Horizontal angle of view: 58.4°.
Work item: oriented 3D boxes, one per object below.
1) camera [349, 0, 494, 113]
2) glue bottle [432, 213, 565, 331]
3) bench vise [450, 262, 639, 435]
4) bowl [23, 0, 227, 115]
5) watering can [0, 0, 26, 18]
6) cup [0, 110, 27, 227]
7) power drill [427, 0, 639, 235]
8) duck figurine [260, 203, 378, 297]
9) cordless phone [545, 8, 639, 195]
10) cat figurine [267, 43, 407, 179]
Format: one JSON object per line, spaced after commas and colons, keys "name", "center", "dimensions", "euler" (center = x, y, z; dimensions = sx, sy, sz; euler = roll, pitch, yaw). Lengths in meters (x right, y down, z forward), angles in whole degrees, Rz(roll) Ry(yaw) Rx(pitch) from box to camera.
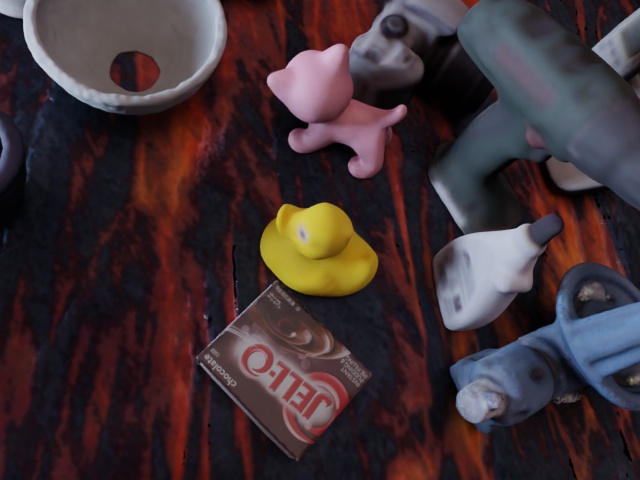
{"name": "camera", "center": [0.111, -0.182, 0.572], "dimensions": [0.137, 0.100, 0.143], "euler": [33, 66, 1]}
{"name": "glue bottle", "center": [0.142, 0.020, 0.461], "dimensions": [0.037, 0.173, 0.078], "euler": [-2, 69, -13]}
{"name": "bench vise", "center": [0.212, 0.089, 0.424], "dimensions": [0.208, 0.219, 0.121], "euler": [-39, 81, -23]}
{"name": "bowl", "center": [-0.169, -0.176, 0.519], "dimensions": [0.167, 0.074, 0.167], "euler": [5, 68, -11]}
{"name": "watering can", "center": [-0.265, -0.282, 0.472], "dimensions": [0.101, 0.194, 0.173], "euler": [3, 68, -12]}
{"name": "cup", "center": [-0.276, -0.053, 0.435], "dimensions": [0.118, 0.095, 0.092], "euler": [29, 66, -1]}
{"name": "power drill", "center": [0.179, -0.080, 0.489], "dimensions": [0.076, 0.208, 0.229], "euler": [-25, 76, -20]}
{"name": "duck figurine", "center": [0.004, 0.002, 0.484], "dimensions": [0.104, 0.086, 0.077], "euler": [22, 66, -4]}
{"name": "cordless phone", "center": [0.293, -0.138, 0.551], "dimensions": [0.094, 0.185, 0.147], "euler": [-3, 70, -14]}
{"name": "cat figurine", "center": [0.016, -0.124, 0.518], "dimensions": [0.128, 0.117, 0.067], "euler": [19, 66, -5]}
